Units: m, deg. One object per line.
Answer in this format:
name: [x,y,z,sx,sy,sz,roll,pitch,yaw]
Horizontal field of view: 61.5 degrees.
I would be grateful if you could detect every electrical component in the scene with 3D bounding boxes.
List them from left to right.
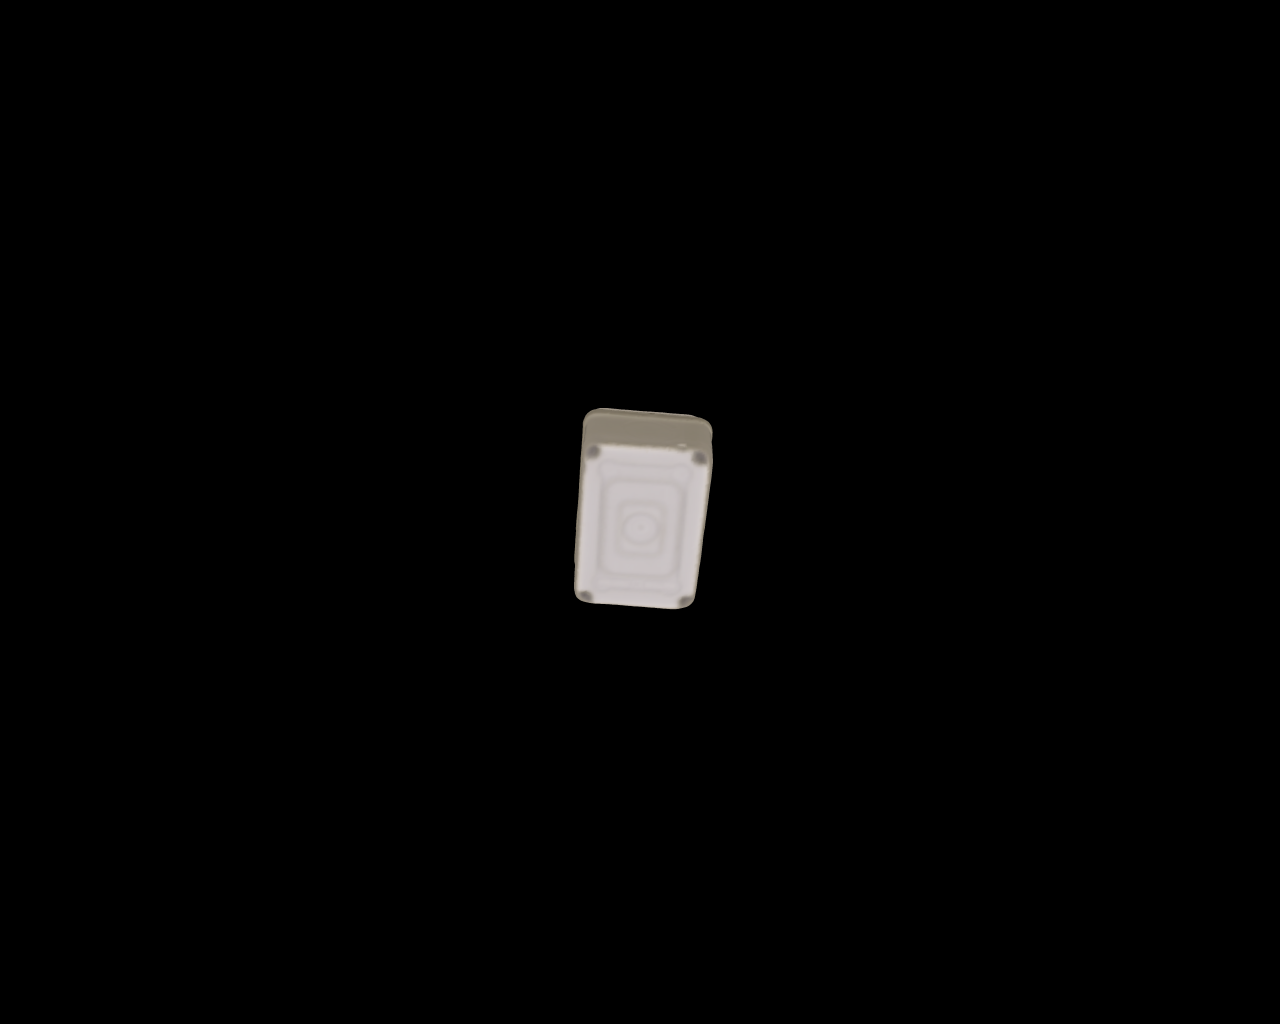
electrical component: [0.001,-0.003,0.650,0.078,0.113,0.057,4,28,-2]
